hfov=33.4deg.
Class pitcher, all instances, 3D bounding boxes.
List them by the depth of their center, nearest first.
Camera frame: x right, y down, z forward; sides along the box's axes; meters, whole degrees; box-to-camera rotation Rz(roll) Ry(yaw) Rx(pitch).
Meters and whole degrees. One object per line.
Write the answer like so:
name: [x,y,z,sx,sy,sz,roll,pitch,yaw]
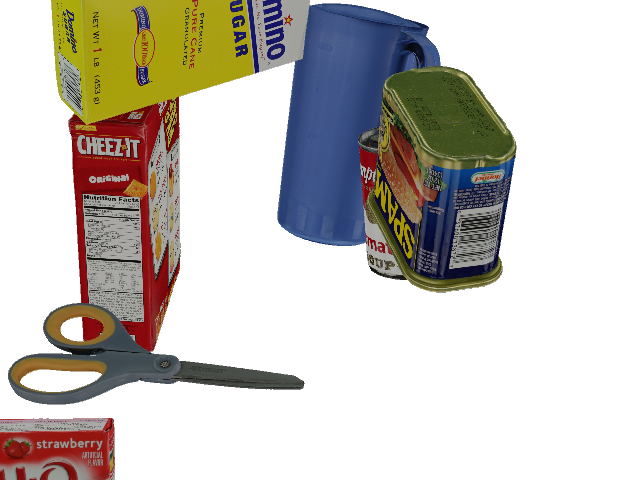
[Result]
pitcher: [0.033,-0.119,1.111,0.145,0.243,0.149,9,16,-2]

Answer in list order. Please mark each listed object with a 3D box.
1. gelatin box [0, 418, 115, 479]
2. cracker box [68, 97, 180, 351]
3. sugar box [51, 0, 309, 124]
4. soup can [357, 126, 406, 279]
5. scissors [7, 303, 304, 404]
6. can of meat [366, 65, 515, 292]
gelatin box: [-0.150,0.130,0.546,0.089,0.073,0.030,0,6,-4]
cracker box: [-0.171,-0.033,0.956,0.072,0.214,0.164,3,26,1]
sugar box: [-0.085,-0.144,0.689,0.175,0.093,0.048,-22,47,-31]
soup can: [0.065,-0.030,0.798,0.068,0.102,0.068,-4,22,2]
scissors: [-0.115,0.076,0.749,0.201,0.016,0.096,-5,43,-2]
can of meat: [0.065,-0.036,0.587,0.057,0.084,0.102,-7,39,-13]
